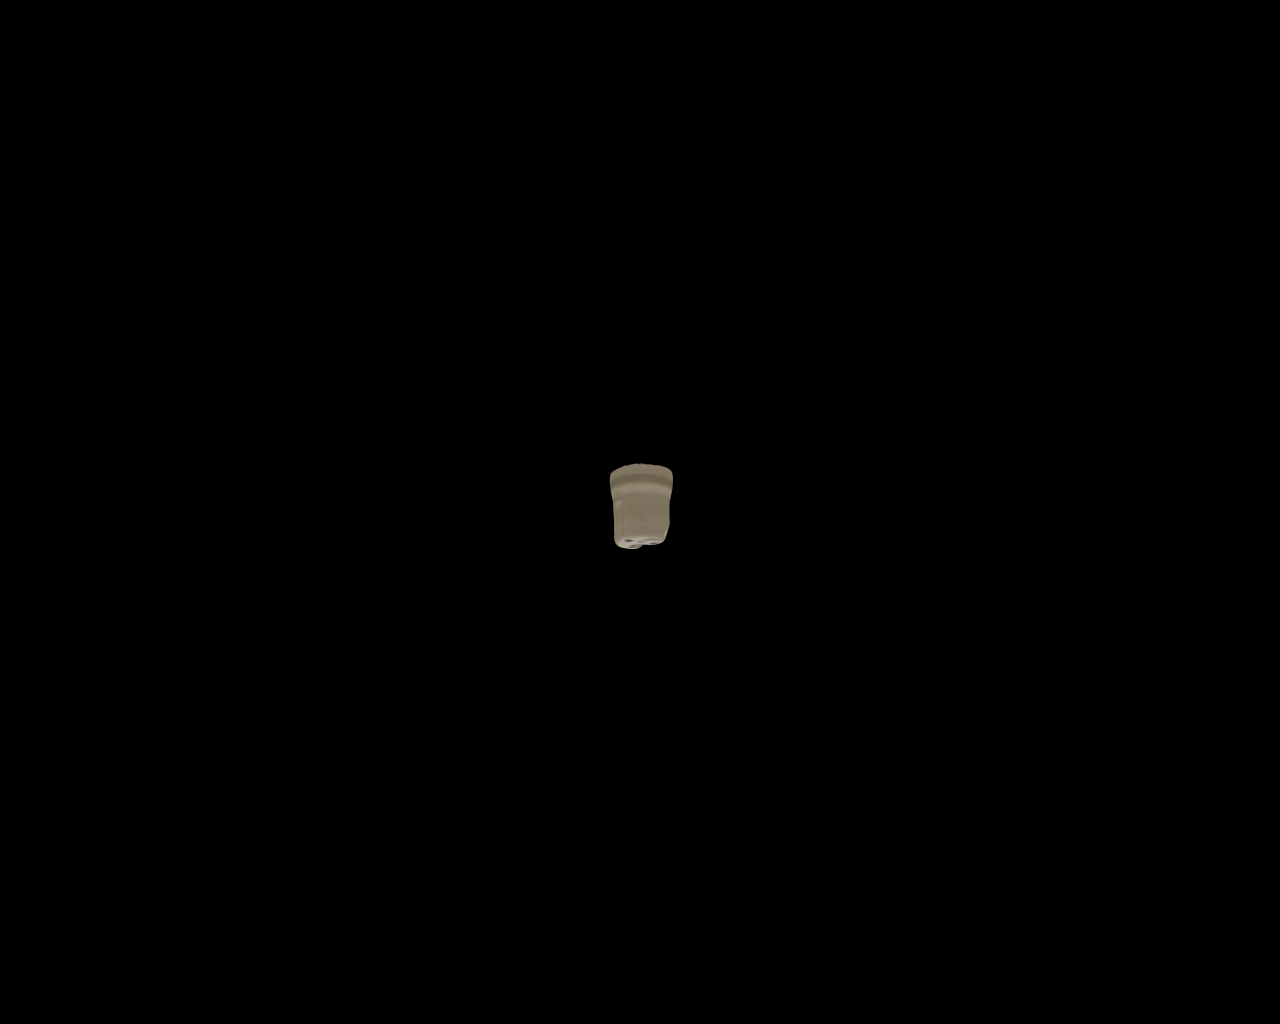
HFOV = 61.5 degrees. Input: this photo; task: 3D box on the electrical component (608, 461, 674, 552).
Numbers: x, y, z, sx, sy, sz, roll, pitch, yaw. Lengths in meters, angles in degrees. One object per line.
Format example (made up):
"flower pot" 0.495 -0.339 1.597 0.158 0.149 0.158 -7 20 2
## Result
"electrical component" 0.001 -0.003 0.650 0.040 0.046 0.040 0 -18 0
